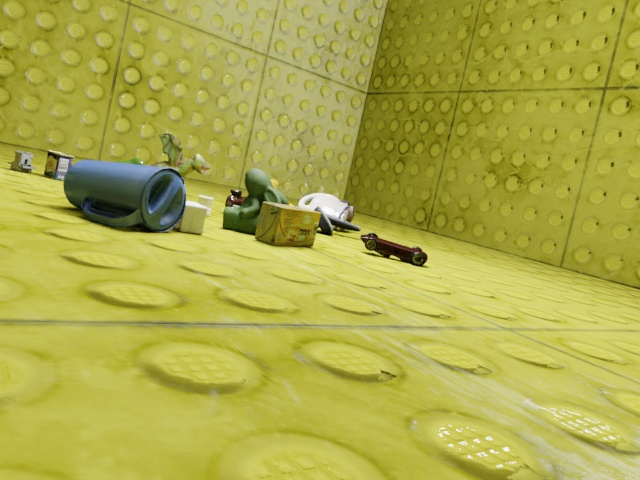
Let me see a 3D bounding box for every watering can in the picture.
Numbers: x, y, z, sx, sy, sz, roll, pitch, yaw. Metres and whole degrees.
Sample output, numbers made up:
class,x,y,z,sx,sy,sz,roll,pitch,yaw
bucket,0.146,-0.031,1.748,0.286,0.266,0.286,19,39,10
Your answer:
class,x,y,z,sx,sy,sz,roll,pitch,yaw
watering can,0.006,-0.102,2.035,0.225,0.102,0.353,24,30,16

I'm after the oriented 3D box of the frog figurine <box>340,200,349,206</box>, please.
class,x,y,z,sx,sy,sz,roll,pitch,yaw
frog figurine,0.073,-0.090,2.211,0.137,0.120,0.163,19,38,-24

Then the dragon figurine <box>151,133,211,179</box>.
class,x,y,z,sx,sy,sz,roll,pitch,yaw
dragon figurine,-0.633,-0.320,2.124,0.412,0.241,0.123,16,10,20
